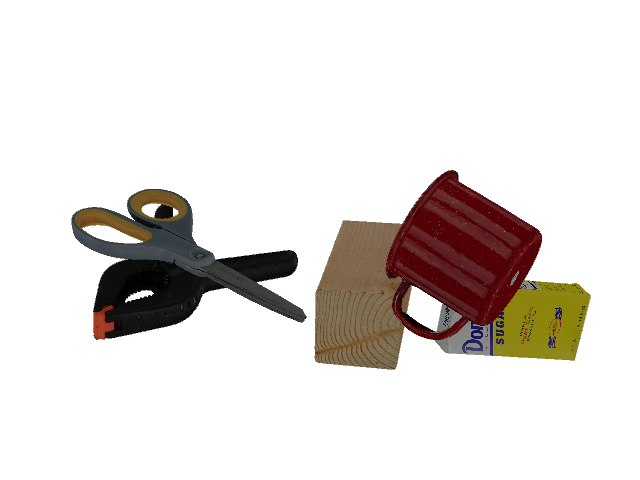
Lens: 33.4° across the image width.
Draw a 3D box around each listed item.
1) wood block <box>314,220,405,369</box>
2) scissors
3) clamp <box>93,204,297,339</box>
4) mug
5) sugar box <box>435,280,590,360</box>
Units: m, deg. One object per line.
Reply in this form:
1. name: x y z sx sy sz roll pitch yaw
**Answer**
1. wood block: 0.054 0.056 1.211 0.091 0.090 0.206 4 22 8
2. scissors: -0.082 0.004 0.760 0.202 0.016 0.096 16 34 19
3. clamp: -0.145 0.028 0.999 0.165 0.036 0.209 25 36 30
4. mug: 0.100 0.019 0.774 0.081 0.117 0.093 33 -4 19
5. sugar box: 0.236 0.096 1.316 0.176 0.093 0.048 3 18 -16
